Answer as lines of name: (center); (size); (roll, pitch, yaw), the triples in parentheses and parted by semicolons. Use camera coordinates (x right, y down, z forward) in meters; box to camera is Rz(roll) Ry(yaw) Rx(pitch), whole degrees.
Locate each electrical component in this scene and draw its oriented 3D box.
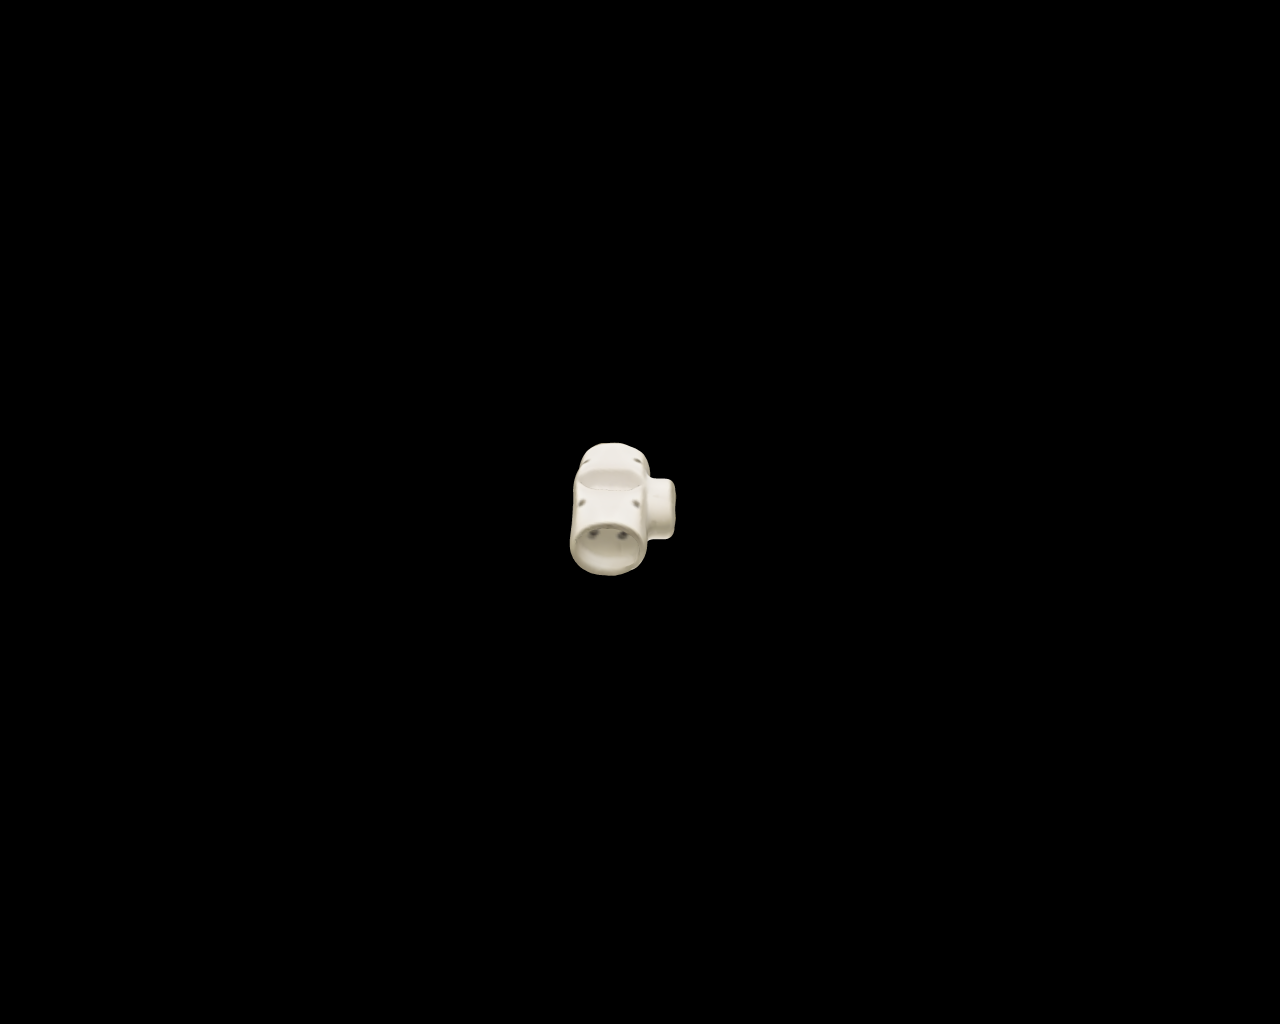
electrical component: (0.001, -0.003, 0.650); (0.079, 0.043, 0.077); (2, 40, 2)
